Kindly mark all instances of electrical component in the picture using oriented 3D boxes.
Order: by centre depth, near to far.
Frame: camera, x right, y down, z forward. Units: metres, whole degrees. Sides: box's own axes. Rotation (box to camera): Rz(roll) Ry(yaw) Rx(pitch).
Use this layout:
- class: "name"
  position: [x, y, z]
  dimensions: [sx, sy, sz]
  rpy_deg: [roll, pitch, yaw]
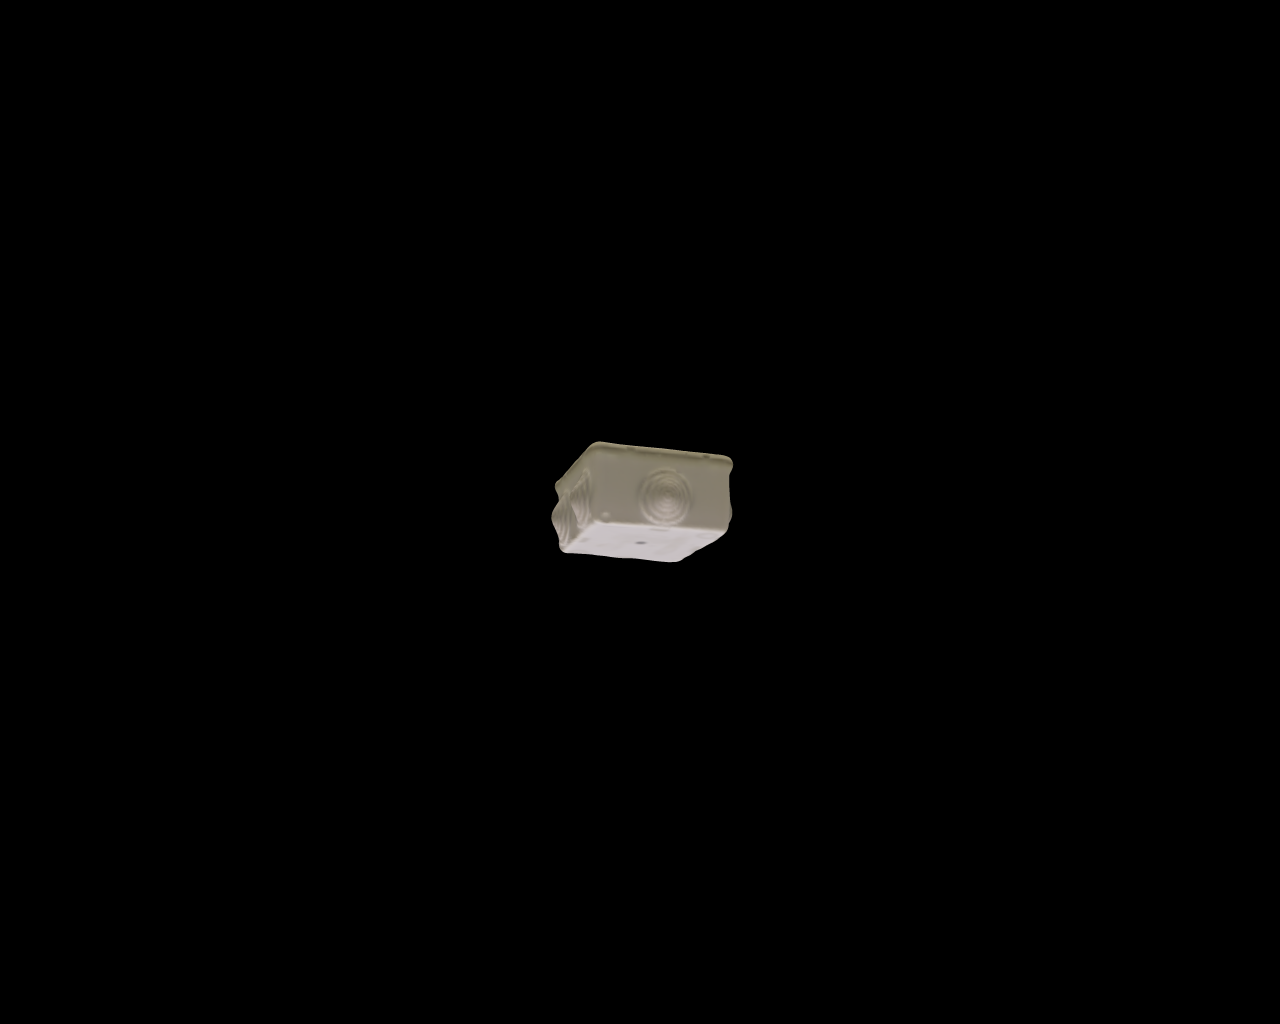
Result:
- class: "electrical component"
  position: [0.001, -0.003, 0.650]
  dimensions: [0.100, 0.048, 0.099]
  rpy_deg: [6, -17, -19]
